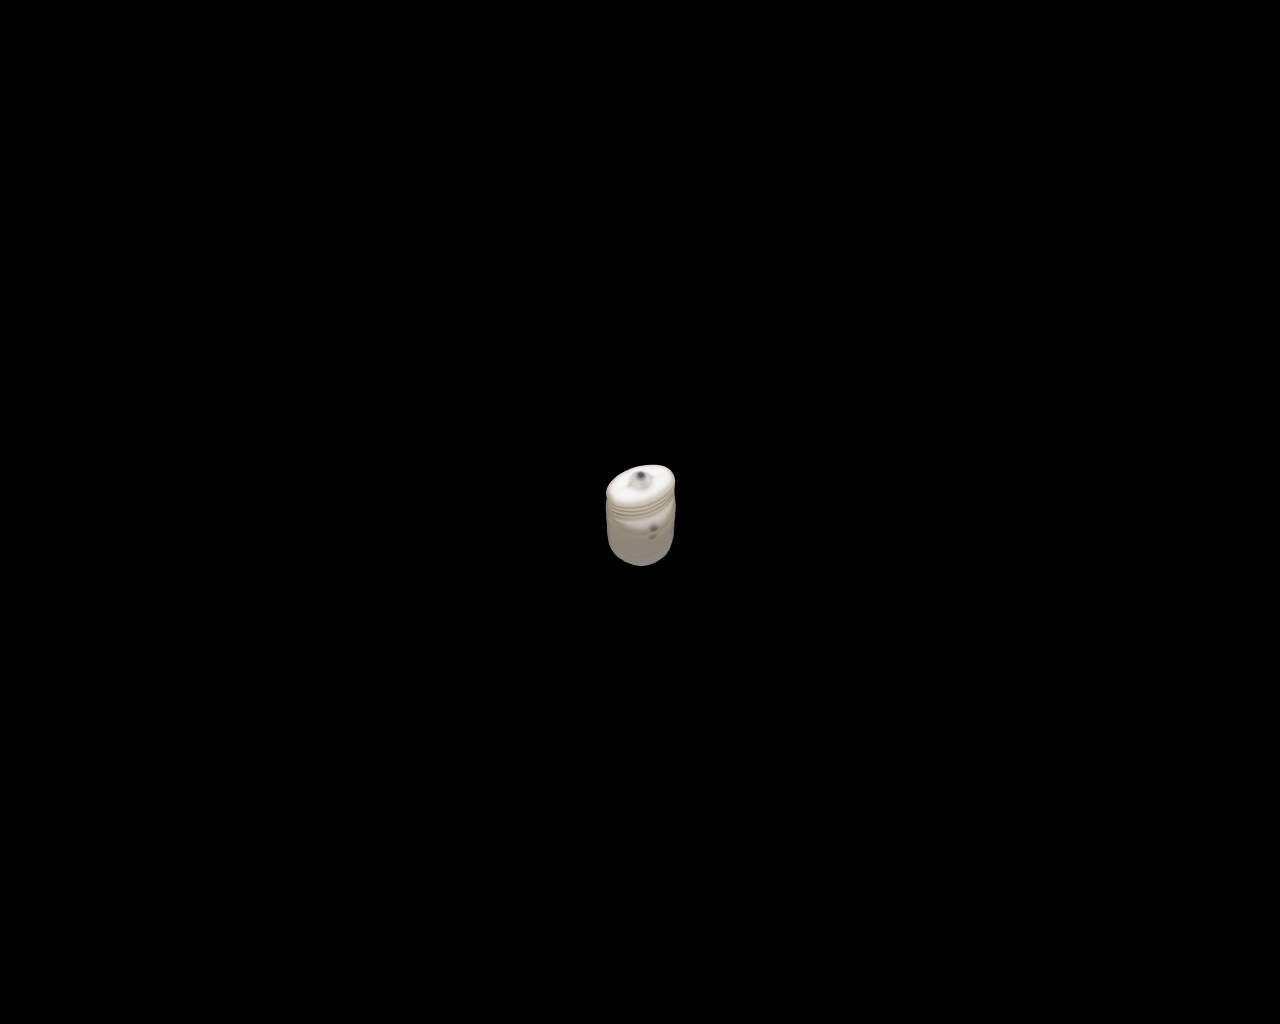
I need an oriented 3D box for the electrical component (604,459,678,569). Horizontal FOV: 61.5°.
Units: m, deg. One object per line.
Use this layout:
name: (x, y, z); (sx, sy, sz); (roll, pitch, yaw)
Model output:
electrical component: (0.001, -0.003, 0.650); (0.043, 0.043, 0.080); (0, -30, 0)
